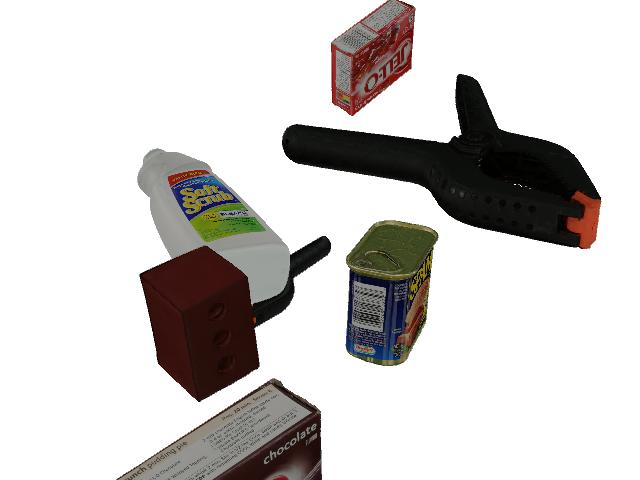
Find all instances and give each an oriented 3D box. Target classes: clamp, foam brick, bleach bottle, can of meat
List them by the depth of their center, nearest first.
[{"bbox_3d":[0.085,-0.048,0.671,0.164,0.036,0.210,-17,34,-23],"label":"clamp"},{"bbox_3d":[-0.078,0.053,0.698,0.052,0.078,0.051,-27,40,-28],"label":"foam brick"},{"bbox_3d":[0.057,0.042,0.871,0.057,0.084,0.102,11,26,17],"label":"can of meat"},{"bbox_3d":[-0.128,-0.026,1.068,0.102,0.068,0.251,-10,34,-28],"label":"bleach bottle"},{"bbox_3d":[-0.053,0.041,1.255,0.120,0.039,0.171,-2,40,10],"label":"clamp"}]

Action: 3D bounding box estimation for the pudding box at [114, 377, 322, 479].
[{"bbox_3d":[-0.050,0.130,0.496,0.039,0.090,0.113,30,47,34],"label":"pudding box"}]

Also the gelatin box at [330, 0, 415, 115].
[{"bbox_3d":[0.049,-0.167,0.970,0.030,0.073,0.089,35,59,26],"label":"gelatin box"}]
